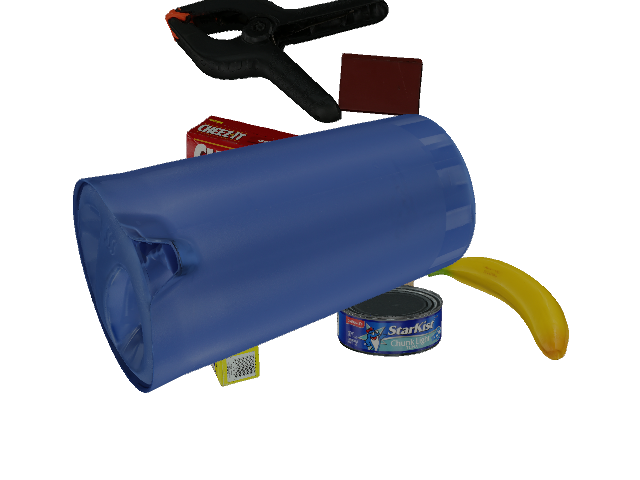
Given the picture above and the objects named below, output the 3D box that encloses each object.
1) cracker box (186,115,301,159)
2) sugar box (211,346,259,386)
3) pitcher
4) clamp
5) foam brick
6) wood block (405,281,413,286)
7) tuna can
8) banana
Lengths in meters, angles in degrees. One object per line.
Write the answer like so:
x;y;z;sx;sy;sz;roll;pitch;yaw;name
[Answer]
-0.081;-0.028;1.306;0.164;0.214;0.072;15;30;19;cracker box
-0.108;0.049;1.043;0.048;0.093;0.176;-12;40;-17;sugar box
-0.030;-0.002;0.692;0.242;0.145;0.149;-17;41;-24;pitcher
-0.034;-0.160;0.825;0.172;0.120;0.039;23;-32;20;clamp
0.056;-0.147;1.009;0.078;0.051;0.053;5;14;3;foam brick
0.085;0.032;1.559;0.091;0.090;0.206;4;25;0;wood block
0.055;0.064;0.860;0.086;0.034;0.086;-1;15;0;tuna can
0.190;0.059;1.061;0.069;0.037;0.198;-33;36;-17;banana
